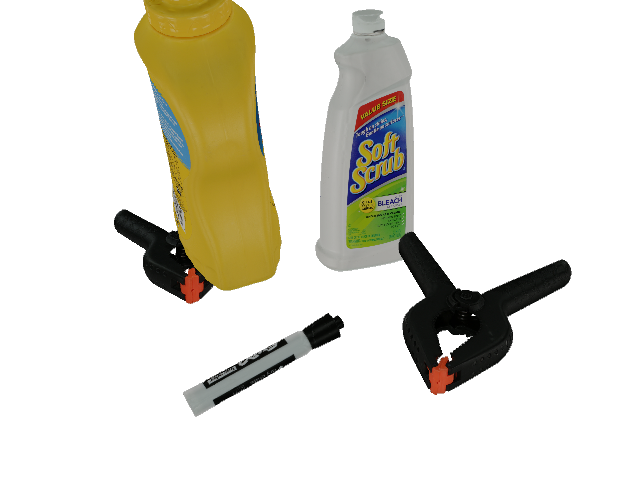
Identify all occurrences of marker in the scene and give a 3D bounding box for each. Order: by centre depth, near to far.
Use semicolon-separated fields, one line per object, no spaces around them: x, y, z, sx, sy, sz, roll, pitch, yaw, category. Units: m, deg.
-0.038;0.084;0.739;0.121;0.020;0.020;-28;6;-10;marker

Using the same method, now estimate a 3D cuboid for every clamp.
0.120;0.059;0.952;0.165;0.036;0.209;14;35;21;clamp
-0.125;0.005;1.032;0.120;0.039;0.172;-16;33;-16;clamp

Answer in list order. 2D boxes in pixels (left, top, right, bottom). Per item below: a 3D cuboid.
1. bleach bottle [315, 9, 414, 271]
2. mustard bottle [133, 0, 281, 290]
0.042;-0.100;1.058;0.102;0.251;0.068;-10;24;-17;bleach bottle
-0.059;-0.067;0.555;0.058;0.096;0.191;-15;-41;-8;mustard bottle
